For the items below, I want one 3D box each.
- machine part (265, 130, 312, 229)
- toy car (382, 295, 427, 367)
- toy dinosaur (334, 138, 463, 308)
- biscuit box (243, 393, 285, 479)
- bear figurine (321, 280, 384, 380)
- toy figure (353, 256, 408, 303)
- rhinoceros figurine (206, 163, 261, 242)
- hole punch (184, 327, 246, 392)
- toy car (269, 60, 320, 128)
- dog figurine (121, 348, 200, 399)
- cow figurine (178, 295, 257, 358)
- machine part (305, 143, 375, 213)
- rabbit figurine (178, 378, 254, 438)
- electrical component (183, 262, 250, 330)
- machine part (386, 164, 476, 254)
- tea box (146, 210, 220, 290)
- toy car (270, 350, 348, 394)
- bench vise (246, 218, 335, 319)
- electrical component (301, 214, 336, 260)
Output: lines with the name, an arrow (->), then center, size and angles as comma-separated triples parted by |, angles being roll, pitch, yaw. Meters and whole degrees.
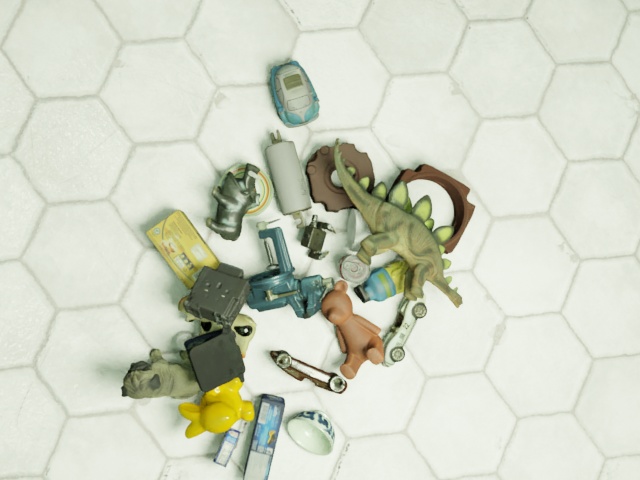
machine part -> -0.076, -0.147, 1.295 | 0.079, 0.079, 0.243 | -15, 88, -5
toy car -> 0.199, 0.215, 1.305 | 0.056, 0.073, 0.201 | 29, 86, -6
toy dinosaur -> 0.169, -0.024, 1.211 | 0.471, 0.105, 0.198 | 44, 72, -7
biscuit box -> -0.133, 0.472, 1.277 | 0.059, 0.063, 0.202 | 14, 87, -3
bear figurine -> 0.064, 0.205, 1.270 | 0.120, 0.132, 0.195 | -32, 98, 23
toy figure -> 0.174, 0.100, 1.306 | 0.180, 0.082, 0.089 | -29, 109, -12
rhinoceros figurine -> -0.199, -0.092, 1.265 | 0.112, 0.073, 0.190 | 19, 88, -1
hole punch -> -0.239, 0.264, 1.209 | 0.116, 0.092, 0.142 | -20, 96, -25
toy car -> -0.061, -0.359, 1.292 | 0.109, 0.103, 0.161 | -17, 91, -6
dog figurine -> -0.339, 0.319, 1.204 | 0.172, 0.190, 0.121 | 1, 88, -6
cow figurine -> -0.243, 0.184, 1.269 | 0.195, 0.085, 0.127 | 23, 93, -1
machine part -> 0.051, -0.152, 1.316 | 0.179, 0.056, 0.179 | 0, 89, -5
rabbit figurine -> -0.236, 0.383, 1.219 | 0.162, 0.173, 0.121 | -12, 93, -9
electrical component -> -0.223, 0.116, 1.196 | 0.115, 0.058, 0.134 | 18, 56, 8
machine part -> 0.259, -0.069, 1.314 | 0.201, 0.087, 0.201 | 29, 88, -3
tea box -> -0.320, 0.023, 1.275 | 0.098, 0.068, 0.169 | -35, 90, -5
toy car -> -0.030, 0.314, 1.277 | 0.202, 0.089, 0.053 | 24, 83, -4
bench vise -> -0.085, 0.068, 1.247 | 0.224, 0.129, 0.240 | -12, 96, 29
electrical component -> -0.003, -0.003, 1.302 | 0.045, 0.078, 0.102 | 14, 80, 33
